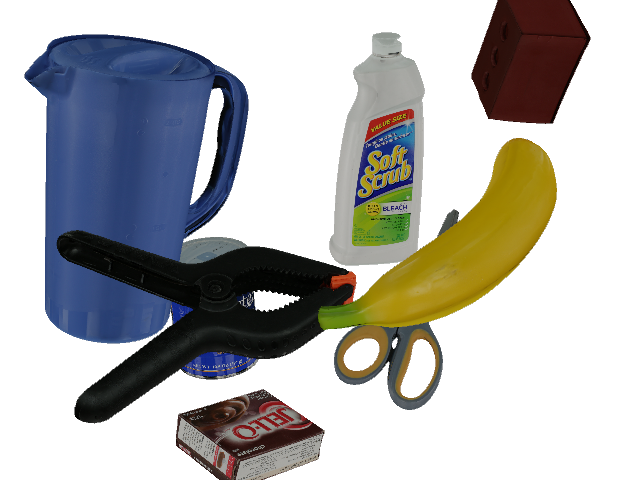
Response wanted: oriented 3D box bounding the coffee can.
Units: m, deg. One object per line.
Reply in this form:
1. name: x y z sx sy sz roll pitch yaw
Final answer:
1. coffee can: -0.129 0.080 1.279 0.103 0.140 0.103 -3 25 1

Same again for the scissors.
1. scissors: 0.065 0.051 0.888 0.096 0.201 0.016 1 -40 9

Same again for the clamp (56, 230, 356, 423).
1. clamp: -0.081 0.039 0.740 0.209 0.036 0.165 -11 47 -19

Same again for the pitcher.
1. pitcher: -0.158 -0.043 0.892 0.149 0.243 0.145 14 23 9

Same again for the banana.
1. banana: 0.082 -0.008 0.558 0.070 0.037 0.197 18 39 35

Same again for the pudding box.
1. pudding box: -0.067 0.187 1.011 0.113 0.039 0.090 -12 29 -44

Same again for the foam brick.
1. foam brick: 0.145 -0.128 0.748 0.051 0.053 0.078 0 -43 -14

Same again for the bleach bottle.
1. bleach bottle: 0.061 -0.099 1.162 0.102 0.251 0.068 -4 25 -7
